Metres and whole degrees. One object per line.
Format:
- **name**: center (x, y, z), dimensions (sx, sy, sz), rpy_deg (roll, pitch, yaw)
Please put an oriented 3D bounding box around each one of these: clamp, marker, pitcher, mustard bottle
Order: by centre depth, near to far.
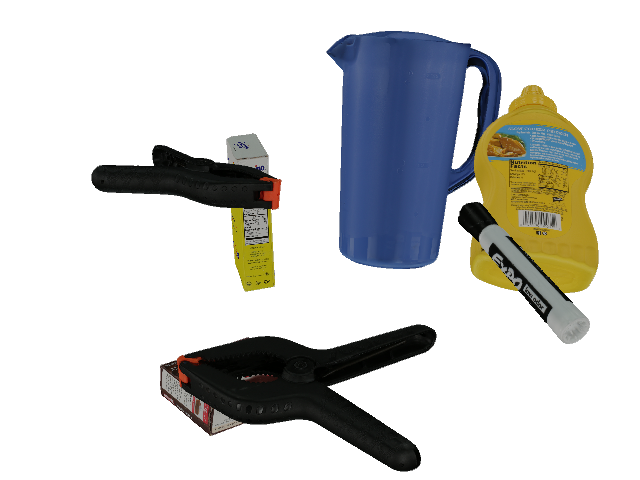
- **marker**: center (0.115, 0.015, 0.623), dimensions (0.020, 0.020, 0.121), rpy_deg (0, 35, -29)
- **clamp**: center (-0.008, 0.108, 0.852), dimensions (0.210, 0.036, 0.164), rpy_deg (7, 31, 15)
- **mustard bottle**: center (0.173, -0.051, 0.871), dimensions (0.096, 0.191, 0.058), rpy_deg (6, -34, 3)
- **clamp**: center (-0.122, -0.055, 0.989), dimensions (0.172, 0.039, 0.120), rpy_deg (12, 26, 29)
- **pitcher**: center (0.092, -0.097, 1.130), dimensions (0.149, 0.243, 0.144), rpy_deg (11, 14, 32)

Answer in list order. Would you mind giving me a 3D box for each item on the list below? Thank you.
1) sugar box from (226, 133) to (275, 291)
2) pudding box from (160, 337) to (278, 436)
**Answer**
- **sugar box**: center (-0.088, -0.035, 1.331), dimensions (0.048, 0.176, 0.093), rpy_deg (-9, 24, -10)
- **pudding box**: center (-0.088, 0.142, 1.051), dimensions (0.113, 0.039, 0.090), rpy_deg (-17, 31, -37)
